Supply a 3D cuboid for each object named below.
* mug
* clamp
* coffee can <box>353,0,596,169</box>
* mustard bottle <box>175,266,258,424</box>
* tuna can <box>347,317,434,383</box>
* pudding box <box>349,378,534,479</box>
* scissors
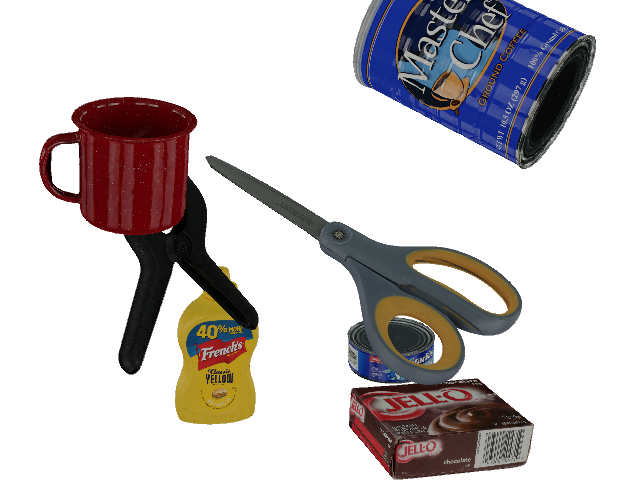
[{"bbox_3d":[-0.154,-0.055,0.812,0.117,0.081,0.093,-4,28,-20],"label":"mug"},{"bbox_3d":[-0.133,0.011,1.018,0.036,0.210,0.164,-7,0,44],"label":"clamp"},{"bbox_3d":[0.109,-0.128,0.765,0.140,0.103,0.102,31,12,21],"label":"coffee can"},{"bbox_3d":[-0.122,0.123,1.274,0.096,0.192,0.058,0,19,-13],"label":"mustard bottle"},{"bbox_3d":[0.069,0.108,1.052,0.086,0.034,0.086,0,20,0],"label":"tuna can"},{"bbox_3d":[0.088,0.139,0.802,0.113,0.039,0.090,0,16,-20],"label":"pudding box"},{"bbox_3d":[0.009,0.016,0.587,0.202,0.096,0.016,20,-40,10],"label":"scissors"}]
